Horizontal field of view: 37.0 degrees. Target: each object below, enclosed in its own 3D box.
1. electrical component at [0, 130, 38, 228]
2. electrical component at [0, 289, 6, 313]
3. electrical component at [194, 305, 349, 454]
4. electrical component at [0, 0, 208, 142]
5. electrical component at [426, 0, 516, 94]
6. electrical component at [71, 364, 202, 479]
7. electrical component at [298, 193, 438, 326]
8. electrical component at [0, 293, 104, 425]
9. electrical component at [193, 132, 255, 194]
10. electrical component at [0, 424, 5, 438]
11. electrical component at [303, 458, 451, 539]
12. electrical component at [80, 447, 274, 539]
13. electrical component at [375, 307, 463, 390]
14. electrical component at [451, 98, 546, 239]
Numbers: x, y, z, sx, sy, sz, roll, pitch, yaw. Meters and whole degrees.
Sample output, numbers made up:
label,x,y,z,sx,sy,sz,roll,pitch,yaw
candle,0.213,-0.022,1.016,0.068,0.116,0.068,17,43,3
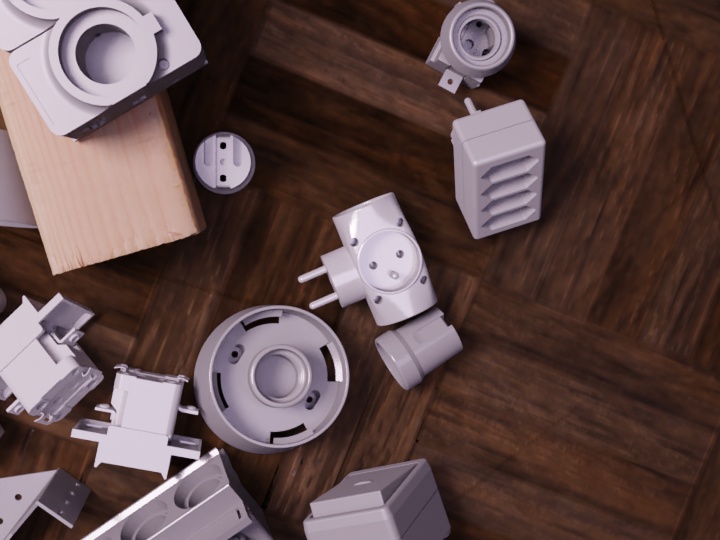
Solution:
label,x,y,z,sx,sy,sz,roll,pitch,yaw
electrical component,-0.245,-0.050,0.644,0.099,0.099,0.064,-8,89,-5
electrical component,-0.288,0.030,0.665,0.113,0.057,0.078,-40,97,-2
electrical component,-0.057,0.071,0.702,0.099,0.064,0.099,2,82,-13
electrical component,-0.159,-0.155,0.570,0.089,0.062,0.150,-31,96,-2
electrical component,0.072,-0.146,0.689,0.048,0.055,0.066,27,91,-7
electrical component,-0.140,0.096,0.694,0.081,0.042,0.063,11,90,-8
electrical component,0.000,0.000,0.699,0.079,0.044,0.077,-23,97,-4
electrical component,-0.199,0.058,0.672,0.081,0.042,0.064,-44,70,-1
electrical component,-0.087,-0.068,0.683,0.040,0.046,0.040,0,95,-6
electrical component,-0.263,0.101,0.680,0.055,0.048,0.066,-30,97,-11
electrical component,0.014,0.159,0.693,0.062,0.096,0.061,-16,97,25
electrical component,-0.122,0.180,0.690,0.121,0.078,0.063,-34,119,-2
electrical component,0.039,0.051,0.711,0.046,0.040,0.040,-32,97,-9
electrical component,0.082,-0.077,0.692,0.047,0.083,0.075,-18,58,-4
